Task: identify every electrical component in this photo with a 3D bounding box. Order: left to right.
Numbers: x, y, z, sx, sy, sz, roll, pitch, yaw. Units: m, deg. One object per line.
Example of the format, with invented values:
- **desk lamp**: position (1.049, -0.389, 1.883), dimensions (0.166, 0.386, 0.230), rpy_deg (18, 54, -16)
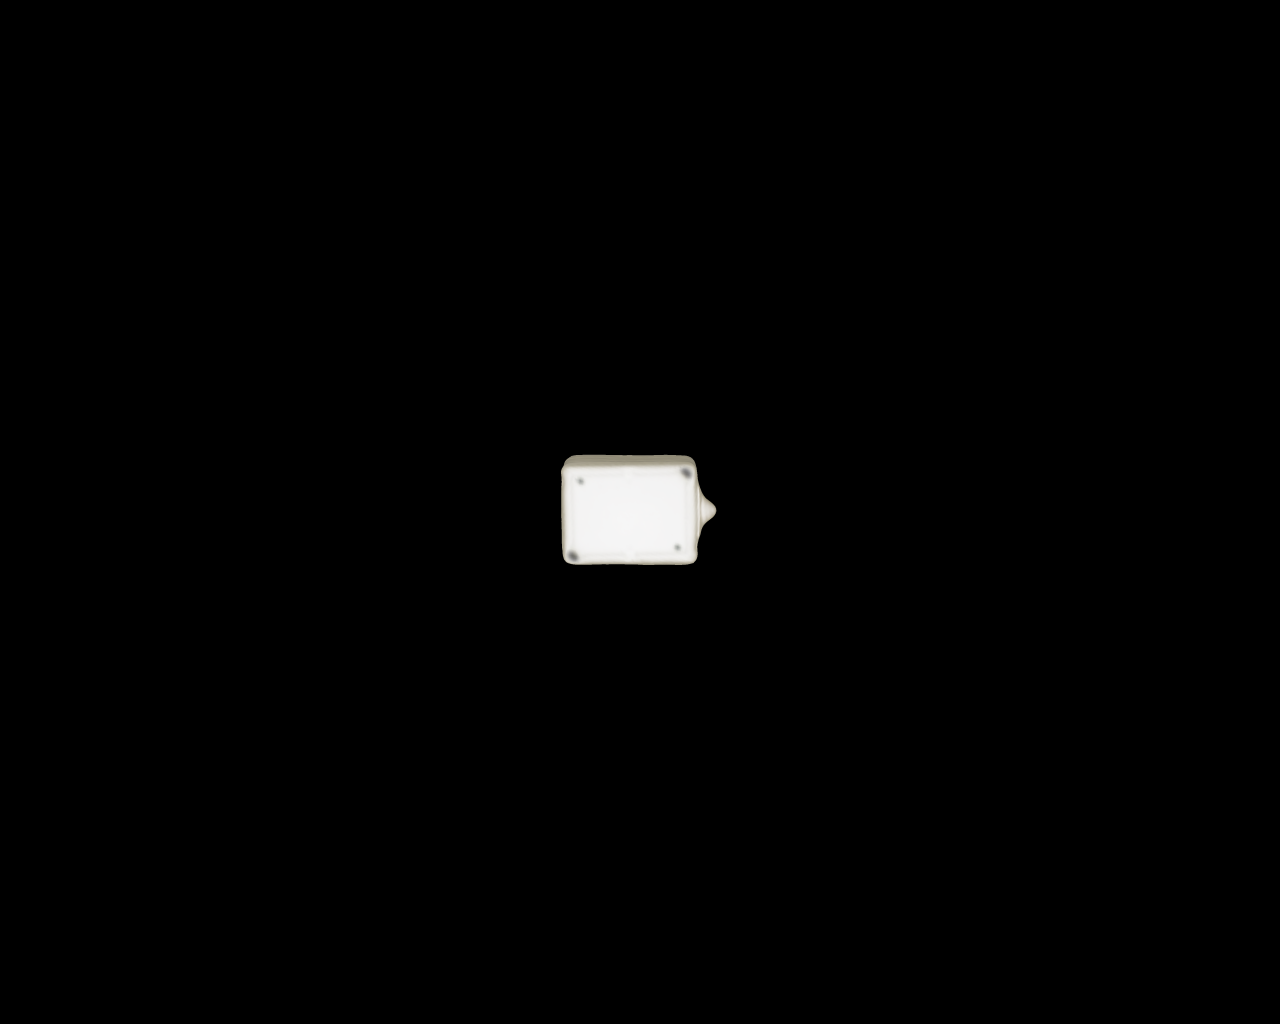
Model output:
- **electrical component**: position (0.001, -0.003, 0.650), dimensions (0.096, 0.061, 0.061), rpy_deg (0, 9, 0)
